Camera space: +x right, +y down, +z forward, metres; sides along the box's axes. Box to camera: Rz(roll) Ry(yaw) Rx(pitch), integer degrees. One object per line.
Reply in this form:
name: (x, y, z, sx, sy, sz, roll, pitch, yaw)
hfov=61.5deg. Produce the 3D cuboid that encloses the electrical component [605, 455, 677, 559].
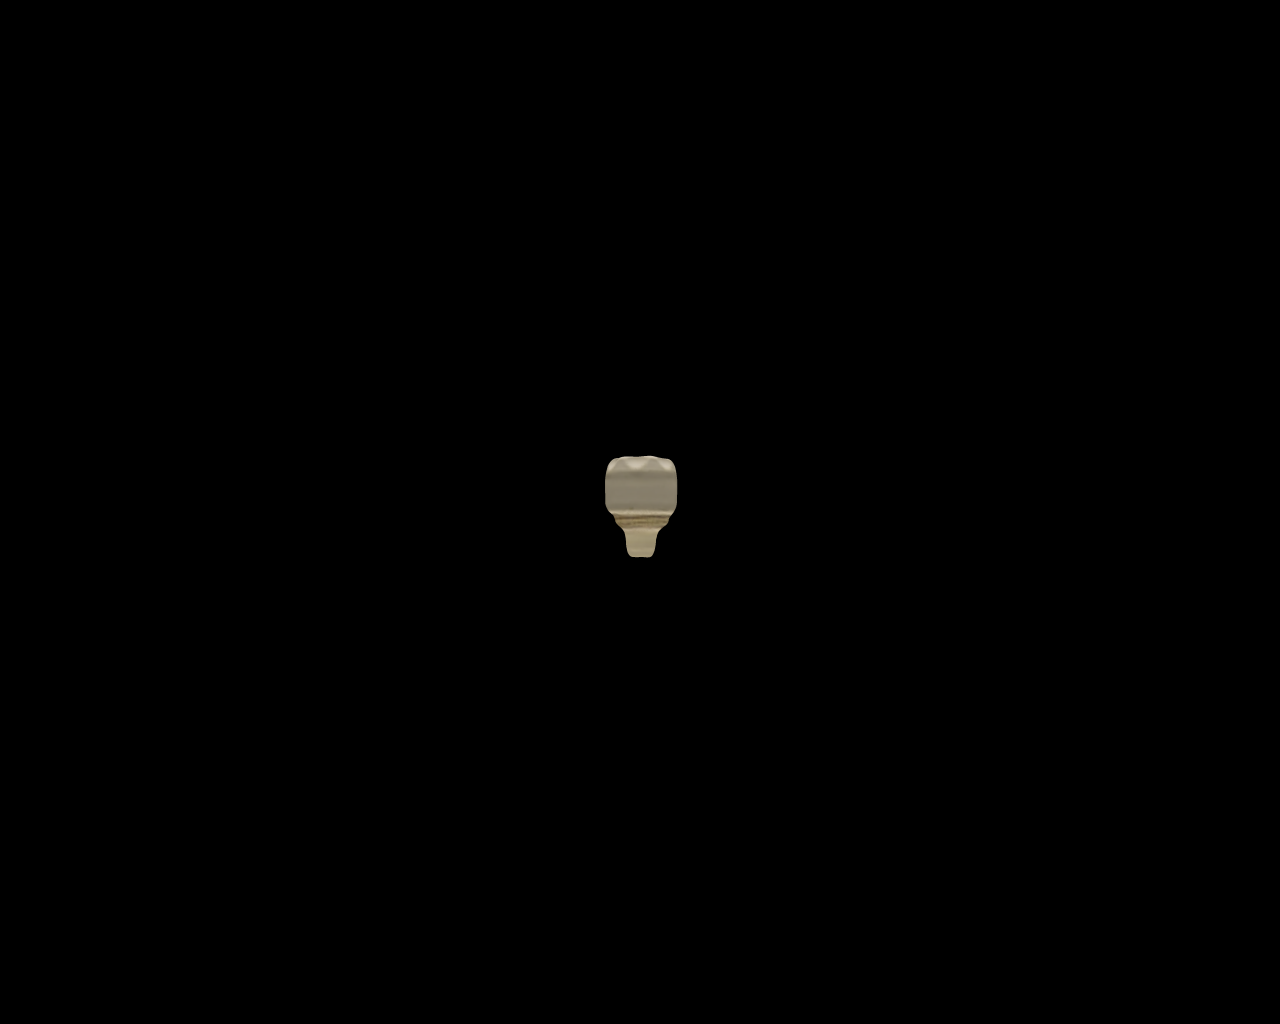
electrical component: (0.001, -0.003, 0.650, 0.043, 0.062, 0.043, 0, -2, 0)
